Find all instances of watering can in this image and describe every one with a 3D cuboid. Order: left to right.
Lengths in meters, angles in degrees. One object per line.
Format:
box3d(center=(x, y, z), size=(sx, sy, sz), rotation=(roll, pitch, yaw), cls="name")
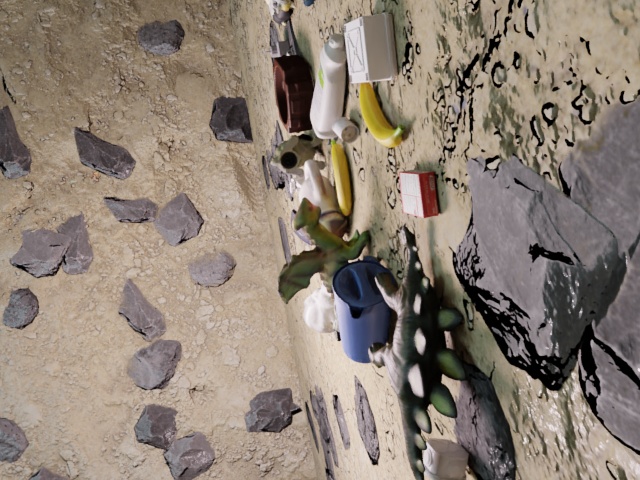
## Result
box3d(center=(0.004, -0.073, 1.459), size=(0.340, 0.104, 0.229), rotation=(83, 169, -57), cls="watering can")

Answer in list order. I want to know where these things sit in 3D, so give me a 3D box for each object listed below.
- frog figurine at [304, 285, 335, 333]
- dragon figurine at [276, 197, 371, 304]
box3d(center=(0.017, 0.221, 1.655), size=(0.138, 0.124, 0.155), rotation=(39, 143, 17), cls="frog figurine")
box3d(center=(0.006, 0.086, 1.268), size=(0.124, 0.244, 0.403), rotation=(-135, 37, -60), cls="dragon figurine")
